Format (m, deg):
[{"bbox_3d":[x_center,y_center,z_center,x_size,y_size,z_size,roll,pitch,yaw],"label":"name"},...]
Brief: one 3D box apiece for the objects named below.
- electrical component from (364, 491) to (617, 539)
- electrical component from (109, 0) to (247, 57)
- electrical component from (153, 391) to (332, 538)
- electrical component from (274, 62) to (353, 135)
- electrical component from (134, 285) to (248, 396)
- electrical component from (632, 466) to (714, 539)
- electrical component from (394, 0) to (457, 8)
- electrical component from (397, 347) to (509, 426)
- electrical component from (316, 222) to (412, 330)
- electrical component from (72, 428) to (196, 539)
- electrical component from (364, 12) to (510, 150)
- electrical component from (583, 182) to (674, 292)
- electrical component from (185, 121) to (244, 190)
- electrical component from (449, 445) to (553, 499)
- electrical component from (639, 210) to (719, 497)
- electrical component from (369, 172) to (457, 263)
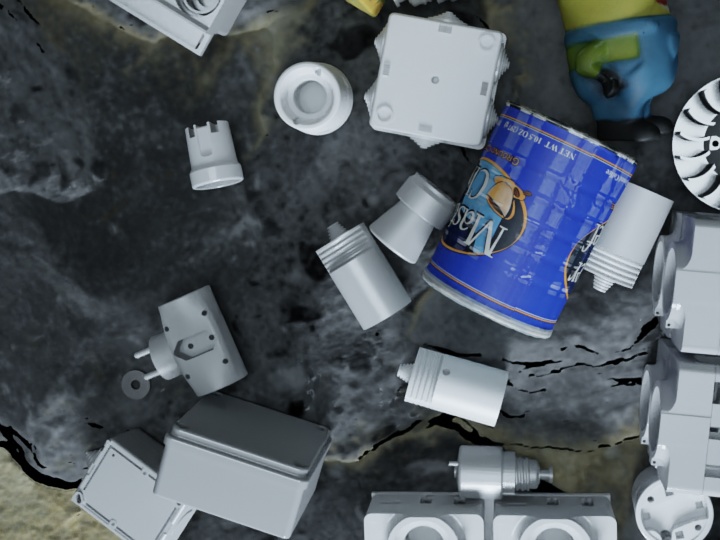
[{"bbox_3d":[0.100,0.230,0.823,0.186,0.060,0.105,-1,96,8],"label":"electrical component"},{"bbox_3d":[-0.147,-0.224,0.803,0.121,0.063,0.078,32,100,3],"label":"electrical component"},{"bbox_3d":[-0.086,0.144,0.814,0.109,0.108,0.056,17,100,5],"label":"electrical component"},{"bbox_3d":[-0.036,-0.129,0.807,0.055,0.047,0.055,1,97,8],"label":"electrical component"},{"bbox_3d":[-0.139,0.062,0.845,0.079,0.043,0.077,-23,93,10],"label":"electrical component"},{"bbox_3d":[0.232,0.175,0.806,0.055,0.047,0.055,1,96,7],"label":"electrical component"},{"bbox_3d":[0.060,-0.215,0.788,0.078,0.040,0.040,-24,93,10],"label":"electrical component"},{"bbox_3d":[0.068,0.087,0.820,0.081,0.043,0.043,15,98,6],"label":"electrical component"},{"bbox_3d":[0.000,0.000,0.819,0.043,0.043,0.081,-31,92,10],"label":"electrical component"},{"bbox_3d":[-0.177,0.171,0.857,0.096,0.061,0.061,34,100,10],"label":"electrical component"},{"bbox_3d":[0.057,-0.139,0.793,0.100,0.048,0.099,11,99,5],"label":"electrical component"},{"bbox_3d":[0.193,-0.022,0.791,0.043,0.043,0.081,24,99,4],"label":"electrical component"},{"bbox_3d":[-0.113,-0.088,0.827,0.040,0.040,0.046,-12,88,9],"label":"electrical component"},{"bbox_3d":[0.108,0.155,0.824,0.078,0.040,0.040,1,97,7],"label":"electrical component"},{"bbox_3d":[0.241,0.055,0.761,0.060,0.105,0.186,5,97,7],"label":"electrical component"},{"bbox_3d":[0.041,-0.039,0.808,0.045,0.045,0.055,39,99,2],"label":"electrical component"}]
